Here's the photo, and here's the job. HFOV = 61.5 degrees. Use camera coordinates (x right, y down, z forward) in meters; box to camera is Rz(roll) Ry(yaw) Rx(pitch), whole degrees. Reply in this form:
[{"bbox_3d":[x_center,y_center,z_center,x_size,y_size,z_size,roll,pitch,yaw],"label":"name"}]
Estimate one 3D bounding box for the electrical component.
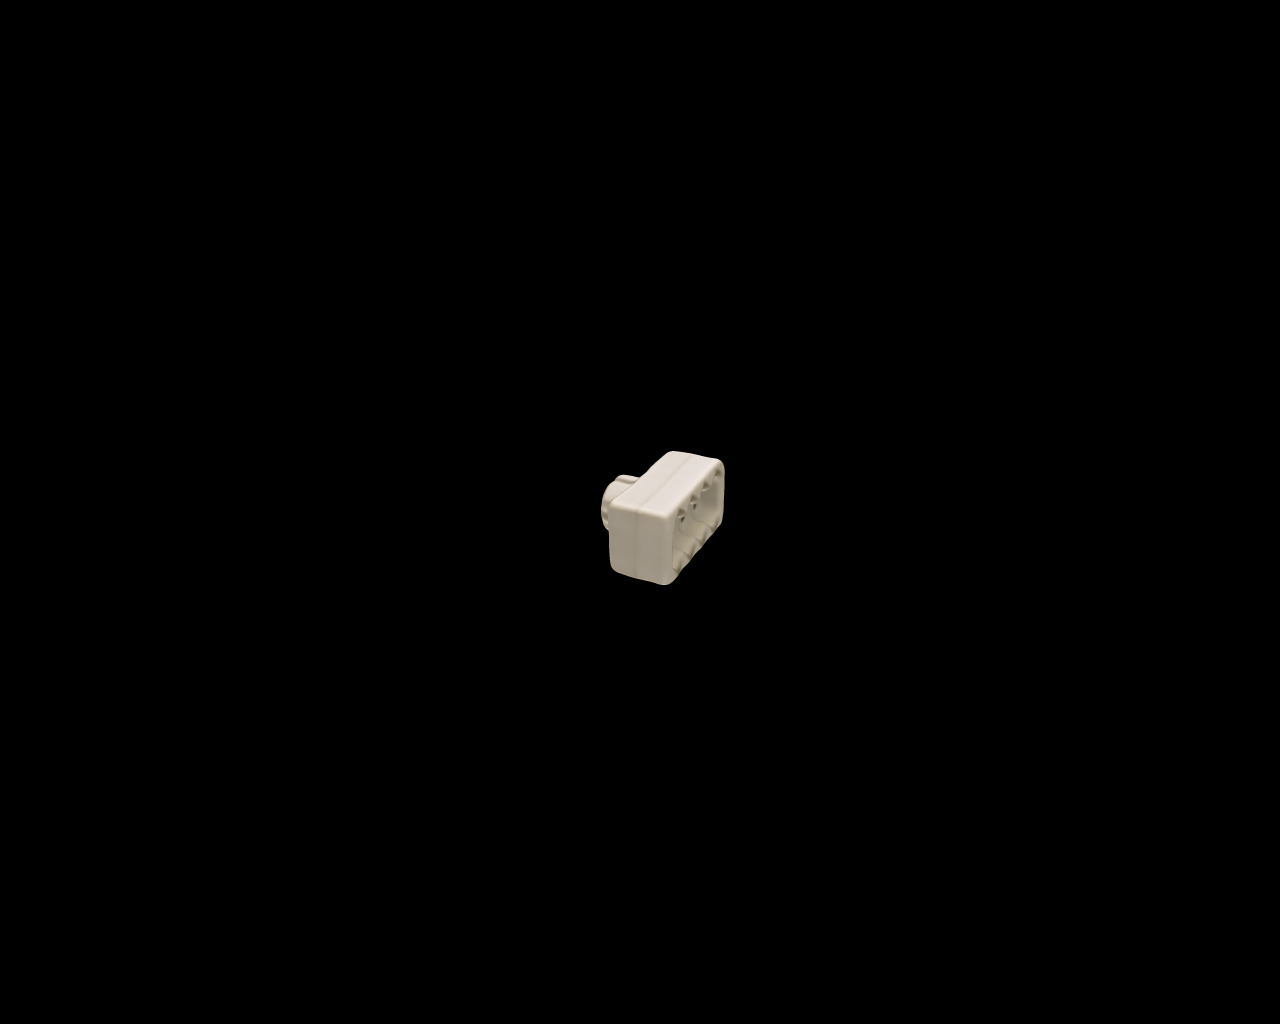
[{"bbox_3d":[0.001,-0.003,0.650,0.076,0.047,0.083,14,32,24],"label":"electrical component"}]
